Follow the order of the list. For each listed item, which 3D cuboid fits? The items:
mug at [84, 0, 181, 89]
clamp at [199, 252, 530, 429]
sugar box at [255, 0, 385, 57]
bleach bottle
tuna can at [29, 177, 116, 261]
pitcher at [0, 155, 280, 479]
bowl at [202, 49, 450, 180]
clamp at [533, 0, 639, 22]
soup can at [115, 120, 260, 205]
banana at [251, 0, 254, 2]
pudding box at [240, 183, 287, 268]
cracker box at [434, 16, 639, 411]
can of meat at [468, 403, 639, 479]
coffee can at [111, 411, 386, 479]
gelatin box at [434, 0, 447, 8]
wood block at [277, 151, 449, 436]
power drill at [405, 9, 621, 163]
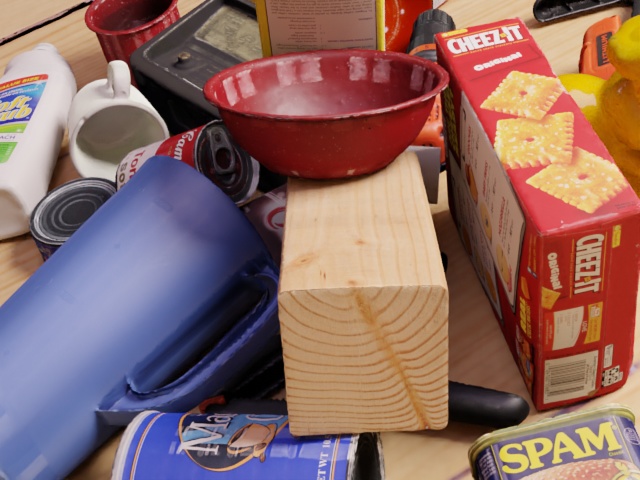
[{"bbox_3d":[-0.170,-0.202,1.045,0.093,0.081,0.117,-4,44,12],"label":"mug"},{"bbox_3d":[0.025,0.094,0.716,0.210,0.036,0.165,-21,40,-10],"label":"clamp"},{"bbox_3d":[0.002,-0.159,0.783,0.093,0.176,0.048,1,56,4],"label":"sugar box"},{"bbox_3d":[-0.288,-0.104,0.994,0.102,0.068,0.251,-8,41,8],"label":"bleach bottle"},{"bbox_3d":[-0.198,-0.014,0.894,0.086,0.034,0.086,-8,43,7],"label":"tuna can"},{"bbox_3d":[-0.146,0.067,0.732,0.242,0.145,0.149,-46,9,-24],"label":"pitcher"},{"bbox_3d":[0.005,-0.081,0.708,0.162,0.055,0.162,-3,23,1],"label":"bowl"},{"bbox_3d":[0.293,-0.226,0.968,0.171,0.039,0.120,-31,46,-16],"label":"clamp"},{"bbox_3d":[-0.108,-0.052,0.857,0.102,0.068,0.068,-13,37,41],"label":"soup can"},{"bbox_3d":[-0.037,-0.244,1.087,0.069,0.037,0.198,-13,41,-24],"label":"banana"},{"bbox_3d":[-0.005,0.001,0.820,0.090,0.039,0.114,-27,45,-12],"label":"pudding box"},{"bbox_3d":[0.141,-0.023,0.711,0.072,0.164,0.214,-13,43,-2],"label":"cracker box"},{"bbox_3d":[0.145,0.151,0.611,0.102,0.057,0.084,-14,45,2],"label":"can of meat"},{"bbox_3d":[-0.039,0.153,0.627,0.140,0.103,0.102,-2,45,14],"label":"coffee can"},{"bbox_3d":[0.109,-0.267,1.070,0.089,0.030,0.073,-40,47,-25],"label":"gelatin box"},{"bbox_3d":[0.025,0.022,0.658,0.090,0.091,0.206,-3,24,1],"label":"wood block"},{"bbox_3d":[0.162,-0.142,0.908,0.188,0.057,0.184,-5,48,15],"label":"power drill"}]
